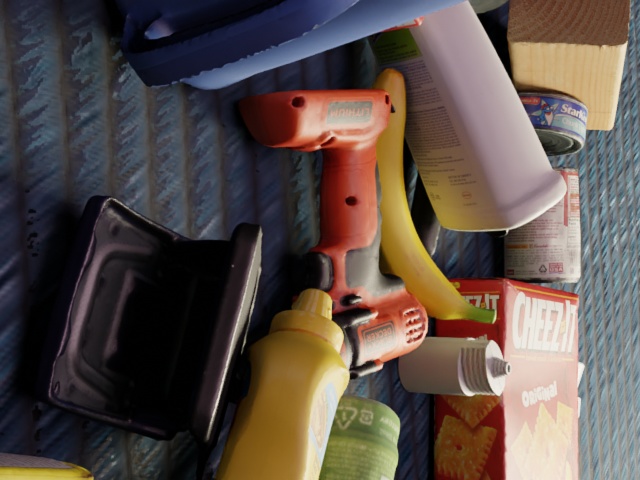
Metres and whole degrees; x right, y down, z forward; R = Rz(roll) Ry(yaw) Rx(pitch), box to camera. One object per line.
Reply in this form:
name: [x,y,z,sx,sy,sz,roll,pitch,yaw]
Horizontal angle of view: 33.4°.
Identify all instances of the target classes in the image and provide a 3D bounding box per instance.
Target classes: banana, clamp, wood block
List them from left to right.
banana: [0.059,-0.020,0.759,0.037,0.069,0.198,-94,161,-75]
clamp: [0.094,-0.066,0.834,0.120,0.039,0.171,-29,105,-49]
wood block: [0.211,-0.168,0.902,0.206,0.091,0.090,45,51,-73]

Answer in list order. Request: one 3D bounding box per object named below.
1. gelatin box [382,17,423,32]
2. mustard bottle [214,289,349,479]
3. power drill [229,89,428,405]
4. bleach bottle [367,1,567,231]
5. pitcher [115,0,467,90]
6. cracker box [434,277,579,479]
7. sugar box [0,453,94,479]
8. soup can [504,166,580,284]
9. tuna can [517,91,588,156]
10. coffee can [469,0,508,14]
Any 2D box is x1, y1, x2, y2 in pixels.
gelatin box: [0.015,-0.163,0.675,0.073,0.089,0.030,42,55,-46]
mustard bottle: [-0.024,0.111,0.555,0.096,0.058,0.191,90,14,-59]
power drill: [-0.004,0.001,0.670,0.184,0.057,0.188,-12,100,-50]
bleach bottle: [0.081,-0.130,0.743,0.068,0.103,0.251,-32,106,-26]
pitcher: [0.012,-0.157,0.535,0.144,0.243,0.149,3,81,-52]
cracker box: [0.161,0.144,0.893,0.163,0.072,0.214,12,78,-56]
sugar box: [-0.176,0.097,0.380,0.175,0.093,0.048,14,76,-54]
soup can: [0.198,-0.013,0.958,0.068,0.069,0.102,0,89,-56]
tuna can: [0.189,-0.100,0.933,0.086,0.086,0.034,21,73,-53]
coffee can: [0.109,-0.258,0.807,0.102,0.103,0.140,38,57,-48]
